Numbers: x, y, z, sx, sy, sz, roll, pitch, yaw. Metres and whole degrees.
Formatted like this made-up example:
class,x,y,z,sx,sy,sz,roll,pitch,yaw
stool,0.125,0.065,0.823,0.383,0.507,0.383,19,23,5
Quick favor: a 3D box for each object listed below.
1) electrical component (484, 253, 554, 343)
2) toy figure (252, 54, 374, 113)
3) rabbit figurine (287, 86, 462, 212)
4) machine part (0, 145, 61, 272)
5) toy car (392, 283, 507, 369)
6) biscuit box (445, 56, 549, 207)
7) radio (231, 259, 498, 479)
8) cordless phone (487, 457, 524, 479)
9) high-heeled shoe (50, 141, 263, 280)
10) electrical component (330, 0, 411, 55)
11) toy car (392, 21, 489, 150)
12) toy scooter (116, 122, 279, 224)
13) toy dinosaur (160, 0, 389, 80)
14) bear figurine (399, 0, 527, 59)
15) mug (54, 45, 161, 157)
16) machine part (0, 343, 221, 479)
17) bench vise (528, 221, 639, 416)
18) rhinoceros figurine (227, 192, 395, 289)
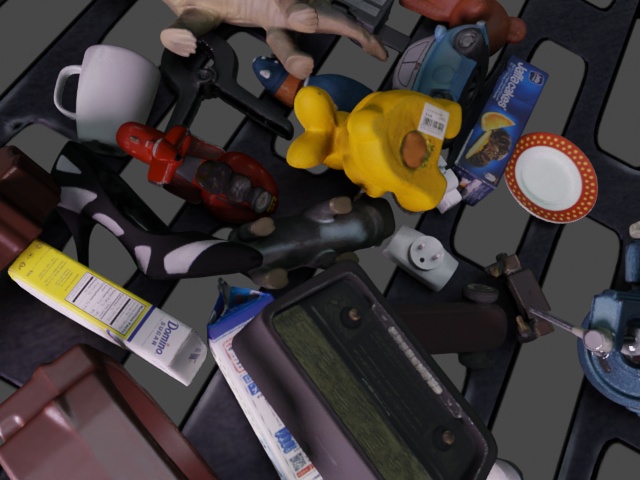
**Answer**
class,x,y,z,sx,sy,sz,roll,pitch,yaw
electrical component,0.222,0.062,0.604,0.045,0.078,0.102,-23,81,3
toy figure,-0.012,-0.184,0.663,0.155,0.064,0.057,18,105,2
rabbit figurine,0.040,-0.102,0.586,0.162,0.173,0.121,2,101,-30
machine part,-0.322,-0.013,0.491,0.179,0.180,0.056,-55,130,-22
toy car,0.103,0.095,0.577,0.202,0.053,0.089,-2,100,-9
biscuit box,0.221,-0.142,0.686,0.059,0.062,0.202,31,68,0
radio,0.042,0.137,0.466,0.131,0.073,0.229,-31,82,-42
cordless phone,0.101,0.279,0.499,0.184,0.088,0.146,-1,70,-6
high-heeled shoe,-0.167,-0.034,0.534,0.249,0.086,0.145,-1,89,20
electrical component,0.069,-0.299,0.726,0.119,0.047,0.075,32,68,4
toy car,0.145,-0.198,0.681,0.103,0.109,0.161,25,80,25
toy scooter,-0.118,-0.069,0.543,0.184,0.135,0.075,26,89,-17
toy dinosaur,-0.135,-0.307,0.644,0.471,0.105,0.199,17,42,-9
bear figurine,0.181,-0.328,0.719,0.120,0.132,0.196,-34,73,9
mug,-0.243,-0.152,0.600,0.110,0.081,0.107,8,77,-6
machine part,-0.147,0.187,0.422,0.087,0.201,0.201,-39,81,-18
bench vise,0.334,0.079,0.561,0.240,0.129,0.223,9,94,-43
rhinoceros figurine,-0.001,-0.002,0.571,0.190,0.112,0.073,-17,91,-22
